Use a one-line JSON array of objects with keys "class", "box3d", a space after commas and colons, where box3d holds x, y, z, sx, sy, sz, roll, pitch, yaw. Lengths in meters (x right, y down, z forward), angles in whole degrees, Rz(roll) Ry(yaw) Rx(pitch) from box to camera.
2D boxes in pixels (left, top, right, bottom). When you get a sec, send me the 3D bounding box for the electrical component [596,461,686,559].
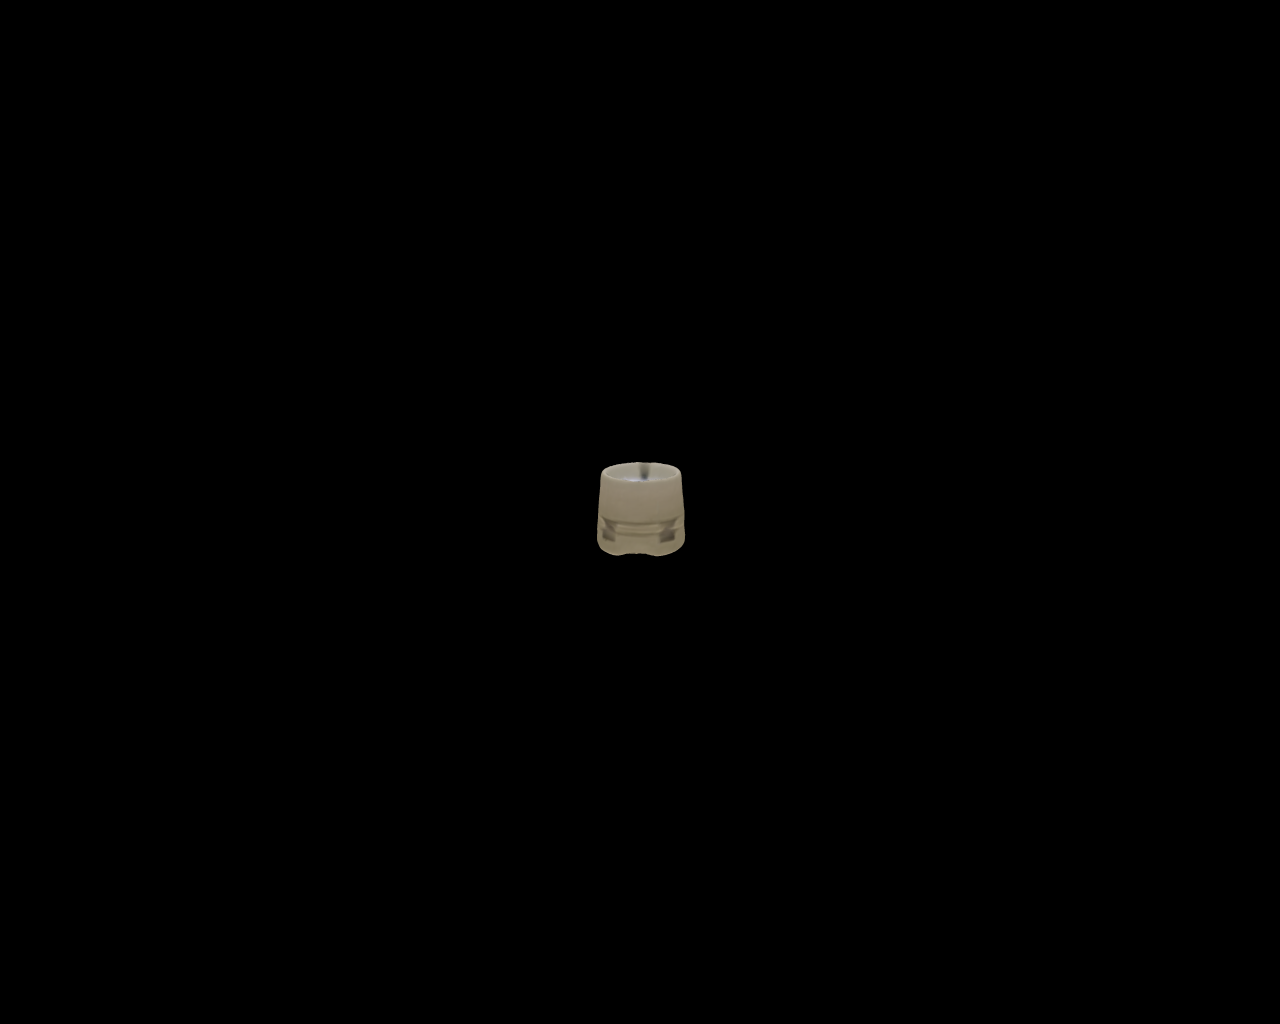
[{"class": "electrical component", "box3d": [0.001, -0.003, 0.650, 0.055, 0.047, 0.055, 0, 16, 0]}]
